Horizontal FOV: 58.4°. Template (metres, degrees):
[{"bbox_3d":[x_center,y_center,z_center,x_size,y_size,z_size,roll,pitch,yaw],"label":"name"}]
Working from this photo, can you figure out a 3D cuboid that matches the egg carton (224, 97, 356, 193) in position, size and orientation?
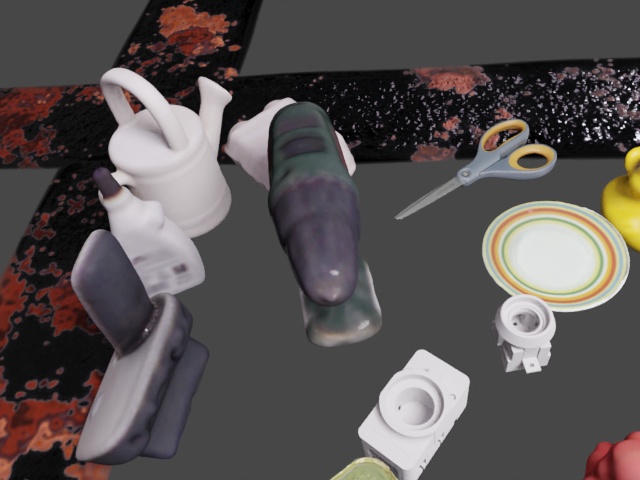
[{"bbox_3d":[-0.034,-0.097,0.656,0.107,0.069,0.150,-37,55,-18],"label":"egg carton"}]

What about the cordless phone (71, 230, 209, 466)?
[{"bbox_3d":[-0.169,0.091,0.462,0.094,0.185,0.147,0,53,11],"label":"cordless phone"}]

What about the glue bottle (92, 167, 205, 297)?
[{"bbox_3d":[-0.170,-0.006,0.544,0.078,0.173,0.037,-19,52,-4],"label":"glue bottle"}]

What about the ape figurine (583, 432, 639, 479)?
[{"bbox_3d":[0.213,0.166,0.395,0.078,0.092,0.076,-16,52,-2],"label":"ape figurine"}]

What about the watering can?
[{"bbox_3d":[-0.163,-0.103,0.603,0.100,0.194,0.173,9,55,17],"label":"watering can"}]

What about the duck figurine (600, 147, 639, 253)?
[{"bbox_3d":[0.317,-0.042,0.541,0.077,0.086,0.104,-15,52,-1],"label":"duck figurine"}]

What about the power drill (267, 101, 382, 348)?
[{"bbox_3d":[0.004,0.002,0.484,0.075,0.209,0.229,-13,52,0],"label":"power drill"}]
